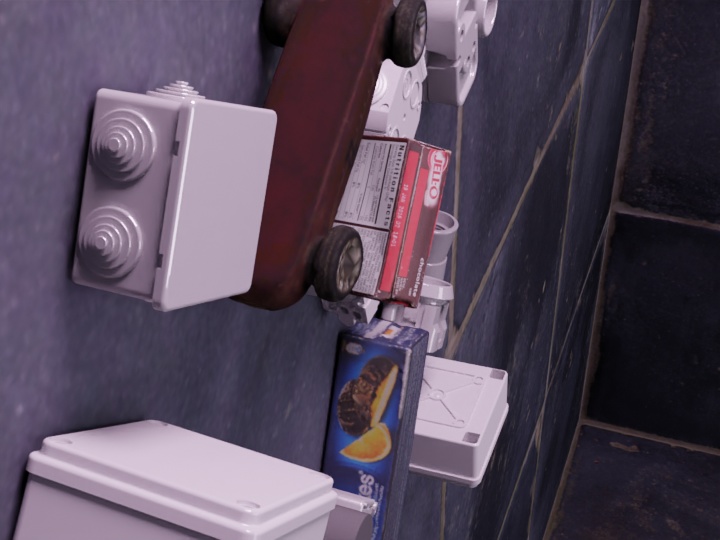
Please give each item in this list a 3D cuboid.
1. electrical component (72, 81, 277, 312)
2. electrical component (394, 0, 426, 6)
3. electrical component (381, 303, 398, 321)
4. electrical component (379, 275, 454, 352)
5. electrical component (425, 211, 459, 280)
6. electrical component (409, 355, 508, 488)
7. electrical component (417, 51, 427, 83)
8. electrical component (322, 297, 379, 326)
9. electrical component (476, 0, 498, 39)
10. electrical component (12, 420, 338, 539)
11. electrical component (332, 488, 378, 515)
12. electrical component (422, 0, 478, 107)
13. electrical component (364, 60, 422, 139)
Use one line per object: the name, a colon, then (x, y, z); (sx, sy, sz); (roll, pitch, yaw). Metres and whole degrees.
electrical component: (-0.082, -0.033, 0.479); (0.100, 0.048, 0.099); (-14, 115, -71)
electrical component: (0.023, -0.225, 0.677); (0.073, 0.052, 0.138); (65, 41, -63)
electrical component: (0.029, 0.012, 0.890); (0.035, 0.035, 0.061); (-16, 118, -71)
electrical component: (0.049, 0.035, 0.932); (0.078, 0.058, 0.057); (-12, 116, -71)
electrical component: (0.062, -0.016, 0.968); (0.044, 0.044, 0.065); (-52, 154, -55)
electrical component: (0.071, 0.134, 0.983); (0.108, 0.109, 0.056); (-57, 151, -50)
electrical component: (0.022, -0.157, 0.738); (0.081, 0.043, 0.043); (71, 35, -59)
electrical component: (0.000, 0.000, 0.773); (0.055, 0.048, 0.066); (-58, 155, -31)
electrical component: (0.078, -0.210, 0.857); (0.048, 0.055, 0.066); (-54, 151, -53)
electrical component: (-0.080, 0.112, 0.485); (0.109, 0.109, 0.056); (10, 94, -73)
electrical component: (-0.026, 0.195, 0.804); (0.096, 0.061, 0.061); (60, 44, -76)
electrical component: (0.051, -0.172, 0.791); (0.095, 0.059, 0.053); (83, 26, -48)
electrical component: (0.006, -0.104, 0.708); (0.080, 0.051, 0.080); (12, 90, -73)
